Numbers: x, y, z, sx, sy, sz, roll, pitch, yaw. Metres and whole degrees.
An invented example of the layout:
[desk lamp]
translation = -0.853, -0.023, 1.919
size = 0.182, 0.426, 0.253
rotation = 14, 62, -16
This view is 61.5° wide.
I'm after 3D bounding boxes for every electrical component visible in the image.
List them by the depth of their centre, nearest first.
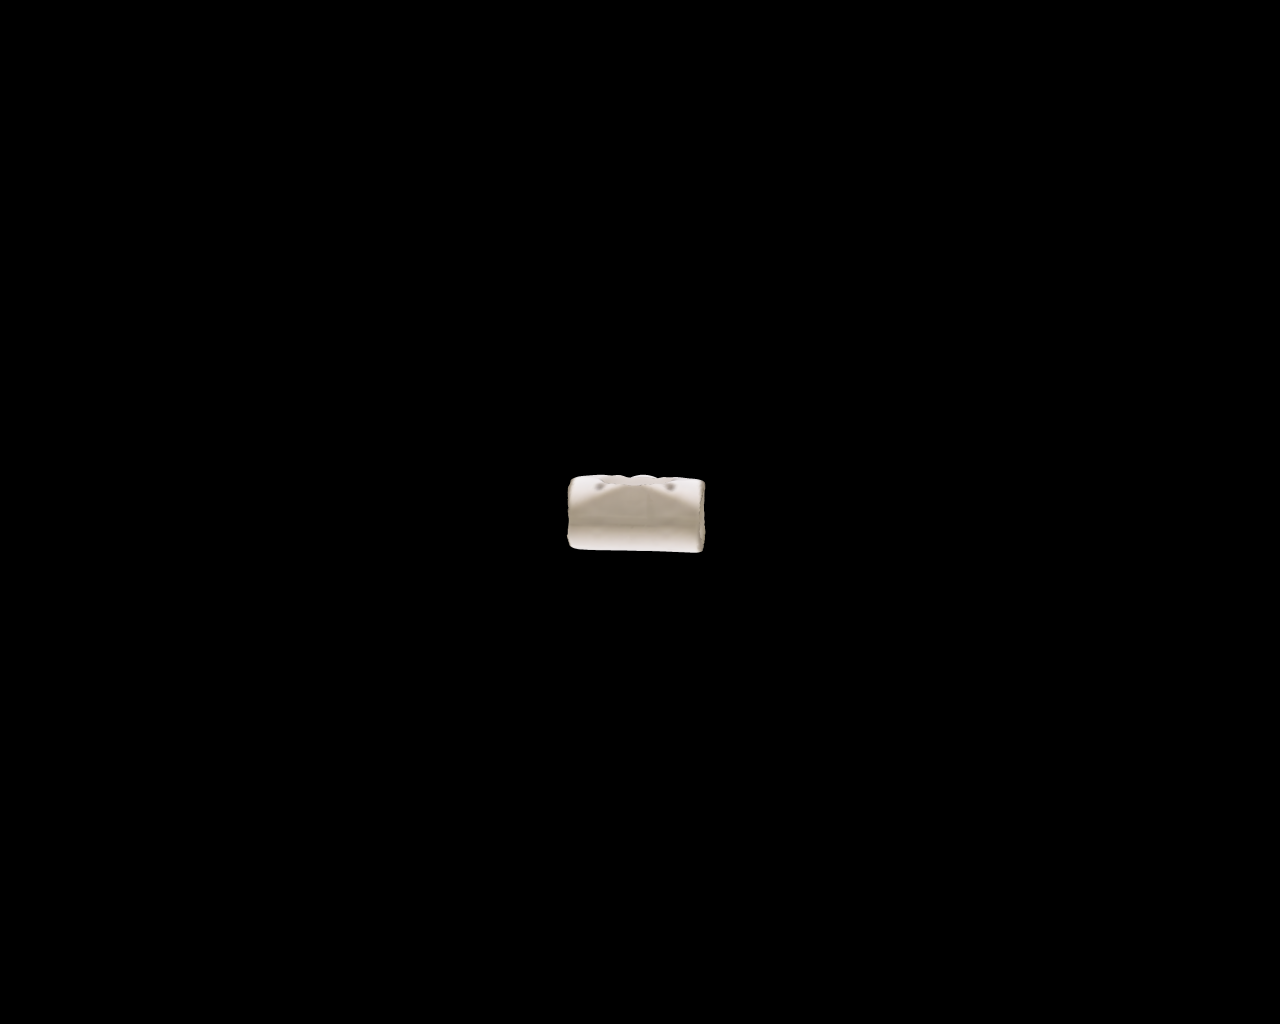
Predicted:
[electrical component]
translation = 0.001, -0.003, 0.650
size = 0.077, 0.044, 0.079
rotation = 1, 12, 7
